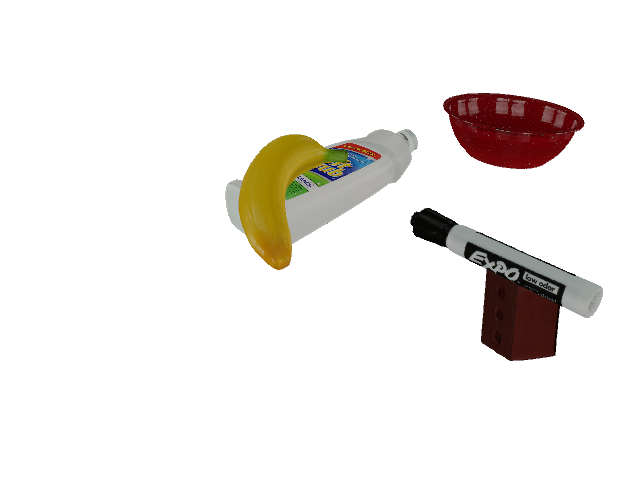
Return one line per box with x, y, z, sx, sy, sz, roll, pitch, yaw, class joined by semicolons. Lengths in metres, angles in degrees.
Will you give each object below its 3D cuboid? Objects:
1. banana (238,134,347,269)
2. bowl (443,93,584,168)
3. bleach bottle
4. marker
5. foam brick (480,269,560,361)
-0.032;-0.043;0.881;0.070;0.037;0.197;13;35;10;banana
0.219;-0.123;1.233;0.162;0.055;0.162;4;23;-2;bowl
0.014;-0.077;1.282;0.250;0.068;0.103;-30;45;-31;bleach bottle
0.101;0.010;0.603;0.121;0.020;0.020;27;15;32;marker
0.185;0.065;0.986;0.051;0.078;0.053;-7;19;-24;foam brick
